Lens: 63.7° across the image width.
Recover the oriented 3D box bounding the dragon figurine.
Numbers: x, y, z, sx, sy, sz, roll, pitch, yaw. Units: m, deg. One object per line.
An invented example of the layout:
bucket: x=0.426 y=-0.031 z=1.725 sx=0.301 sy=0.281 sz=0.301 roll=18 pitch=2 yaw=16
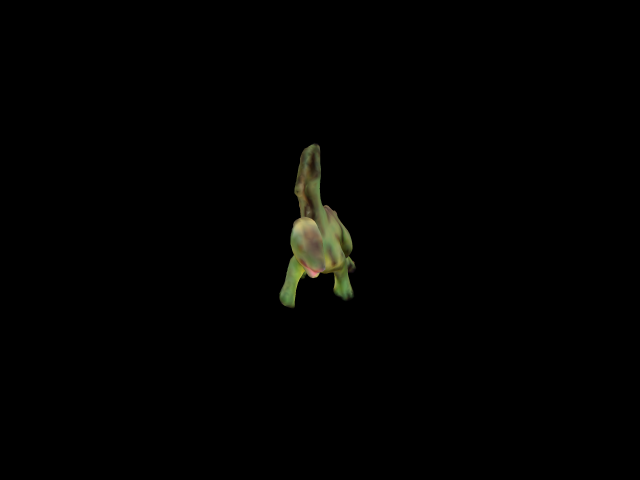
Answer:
dragon figurine: x=0.003 y=-0.043 z=0.850 sx=0.122 sy=0.238 sz=0.419 roll=2 pitch=29 yaw=3
